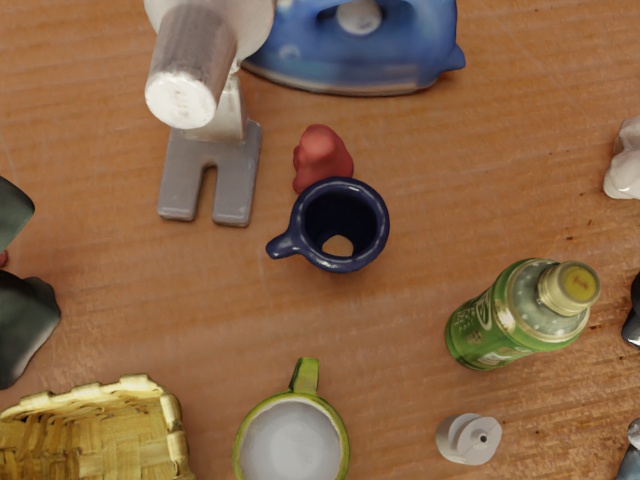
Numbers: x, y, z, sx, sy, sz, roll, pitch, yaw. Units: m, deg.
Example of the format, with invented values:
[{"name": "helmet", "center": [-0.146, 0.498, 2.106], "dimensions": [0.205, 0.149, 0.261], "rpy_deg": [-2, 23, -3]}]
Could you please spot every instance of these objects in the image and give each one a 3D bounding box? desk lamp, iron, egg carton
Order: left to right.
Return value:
[{"name": "desk lamp", "center": [-0.104, -0.144, 0.537], "dimensions": [0.118, 0.213, 0.203], "rpy_deg": [5, 71, -1]}, {"name": "iron", "center": [0.035, -0.239, 0.614], "dimensions": [0.258, 0.141, 0.118], "rpy_deg": [-6, 72, -5]}, {"name": "egg carton", "center": [0.386, -0.072, 0.614], "dimensions": [0.150, 0.069, 0.107], "rpy_deg": [23, 72, 5]}]

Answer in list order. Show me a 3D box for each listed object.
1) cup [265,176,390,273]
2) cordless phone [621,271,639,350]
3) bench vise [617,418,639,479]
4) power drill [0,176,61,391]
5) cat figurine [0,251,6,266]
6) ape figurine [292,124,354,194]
[{"name": "cup", "center": [0.005, 0.002, 0.556], "dimensions": [0.118, 0.095, 0.091], "rpy_deg": [-22, 74, -10]}, {"name": "cordless phone", "center": [0.375, 0.066, 0.506], "dimensions": [0.147, 0.185, 0.094], "rpy_deg": [29, 72, 7]}, {"name": "bench vise", "center": [0.349, 0.214, 0.436], "dimensions": [0.207, 0.220, 0.121], "rpy_deg": [14, 71, 2]}, {"name": "power drill", "center": [-0.303, 0.062, 0.460], "dimensions": [0.075, 0.208, 0.230], "rpy_deg": [28, 72, 7]}, {"name": "cat figurine", "center": [-0.379, -0.010, 0.528], "dimensions": [0.127, 0.118, 0.067], "rpy_deg": [29, 72, 7]}, {"name": "ape figurine", "center": [-0.001, -0.086, 0.587], "dimensions": [0.076, 0.092, 0.078], "rpy_deg": [31, 73, 8]}]
